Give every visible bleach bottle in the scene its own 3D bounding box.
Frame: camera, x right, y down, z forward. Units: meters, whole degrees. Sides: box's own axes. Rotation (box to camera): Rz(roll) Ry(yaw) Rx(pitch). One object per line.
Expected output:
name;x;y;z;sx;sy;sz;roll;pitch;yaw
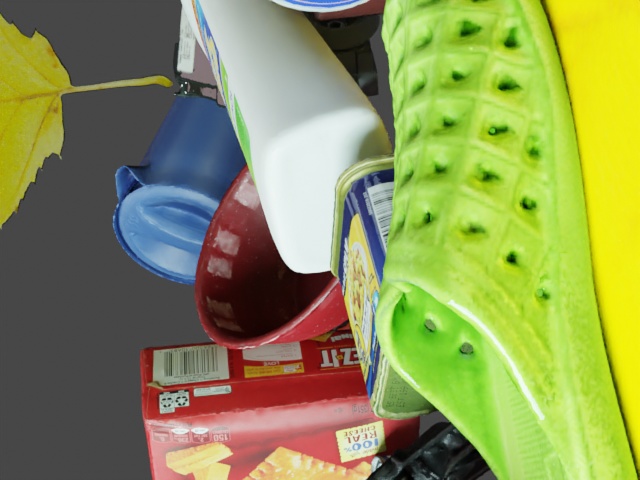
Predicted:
bleach bottle;-0.034;-0.101;0.598;0.102;0.068;0.251;77;170;-46

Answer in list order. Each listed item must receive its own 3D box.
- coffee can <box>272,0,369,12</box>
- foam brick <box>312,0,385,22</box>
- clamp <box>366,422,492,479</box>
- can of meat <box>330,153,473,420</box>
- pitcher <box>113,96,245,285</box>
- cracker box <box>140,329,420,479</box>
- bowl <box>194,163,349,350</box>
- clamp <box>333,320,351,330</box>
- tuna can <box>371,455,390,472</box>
coffee can;0.008;-0.153;0.410;0.140;0.102;0.103;-177;81;-82
foam brick;0.018;-0.156;0.529;0.078;0.051;0.053;92;169;-49
clamp;0.046;0.109;0.482;0.039;0.120;0.171;51;-173;6
can of meat;0.042;0.023;0.487;0.102;0.057;0.084;93;166;-56
pitcher;-0.098;-0.077;1.063;0.149;0.145;0.242;90;-168;-47
cracker box;-0.023;0.162;0.686;0.072;0.164;0.214;-102;9;-55
bowl;-0.004;0.001;0.644;0.162;0.055;0.162;-33;41;34
clamp;-0.025;0.105;0.811;0.210;0.036;0.164;-21;50;58
tuna can;0.053;0.163;0.603;0.086;0.033;0.086;173;90;-83
